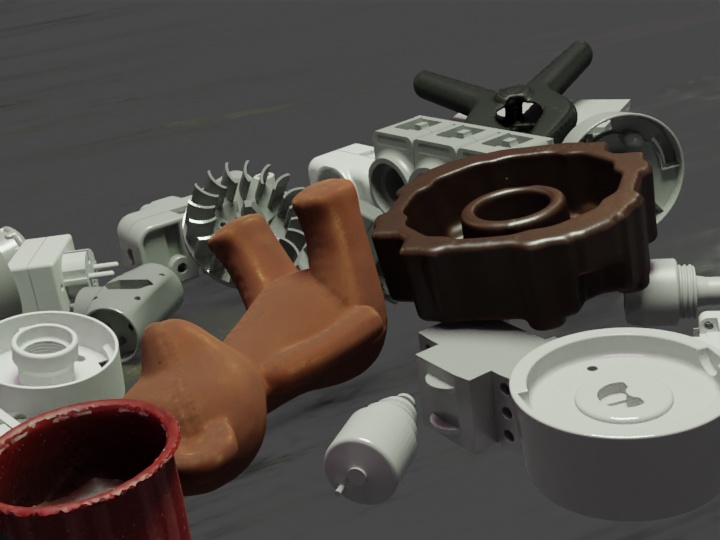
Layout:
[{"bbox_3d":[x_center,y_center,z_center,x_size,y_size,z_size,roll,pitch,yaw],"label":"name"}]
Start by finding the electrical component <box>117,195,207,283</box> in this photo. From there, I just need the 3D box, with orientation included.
[{"bbox_3d":[-0.146,-0.027,0.883,0.095,0.053,0.059,-20,25,-27],"label":"electrical component"}]

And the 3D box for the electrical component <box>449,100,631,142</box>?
[{"bbox_3d":[0.162,-0.113,0.977,0.150,0.061,0.089,4,25,27],"label":"electrical component"}]

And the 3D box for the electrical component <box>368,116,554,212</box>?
[{"bbox_3d":[0.078,-0.063,0.848,0.062,0.089,0.150,-23,27,-33],"label":"electrical component"}]

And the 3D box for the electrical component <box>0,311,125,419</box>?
[{"bbox_3d":[-0.200,0.070,0.684,0.099,0.064,0.099,5,28,-2],"label":"electrical component"}]

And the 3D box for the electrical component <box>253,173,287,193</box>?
[{"bbox_3d":[-0.076,-0.050,0.904,0.048,0.062,0.048,-7,22,3],"label":"electrical component"}]

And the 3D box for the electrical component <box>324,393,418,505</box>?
[{"bbox_3d":[0.011,0.089,0.566,0.040,0.040,0.078,2,24,23],"label":"electrical component"}]

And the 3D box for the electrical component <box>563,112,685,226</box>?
[{"bbox_3d":[0.198,-0.074,0.825,0.099,0.099,0.064,-7,16,1],"label":"electrical component"}]

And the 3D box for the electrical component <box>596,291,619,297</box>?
[{"bbox_3d":[0.150,-0.011,0.740,0.057,0.058,0.078,3,24,31],"label":"electrical component"}]

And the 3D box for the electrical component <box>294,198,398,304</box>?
[{"bbox_3d":[0.000,0.000,0.755,0.076,0.083,0.047,26,12,-21],"label":"electrical component"}]

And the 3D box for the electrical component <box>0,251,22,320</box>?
[{"bbox_3d":[-0.303,0.011,0.781,0.108,0.108,0.060,14,37,42],"label":"electrical component"}]

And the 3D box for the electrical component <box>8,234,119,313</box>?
[{"bbox_3d":[-0.229,0.004,0.844,0.077,0.047,0.065,-7,22,1],"label":"electrical component"}]

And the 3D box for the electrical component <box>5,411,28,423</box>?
[{"bbox_3d":[-0.199,0.099,0.622,0.061,0.035,0.035,-1,23,11],"label":"electrical component"}]

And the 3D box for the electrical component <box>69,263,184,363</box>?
[{"bbox_3d":[-0.177,0.030,0.769,0.079,0.043,0.077,-1,23,16],"label":"electrical component"}]

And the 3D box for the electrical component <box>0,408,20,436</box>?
[{"bbox_3d":[-0.204,0.110,0.560,0.096,0.061,0.062,-24,27,-35],"label":"electrical component"}]

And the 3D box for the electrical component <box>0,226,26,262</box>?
[{"bbox_3d":[-0.307,-0.004,0.897,0.062,0.048,0.048,-32,32,-31],"label":"electrical component"}]

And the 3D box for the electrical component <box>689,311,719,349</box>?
[{"bbox_3d":[0.210,0.051,0.591,0.081,0.042,0.063,-1,19,14],"label":"electrical component"}]

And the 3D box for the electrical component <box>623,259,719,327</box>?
[{"bbox_3d":[0.199,0.014,0.682,0.062,0.043,0.043,-2,23,11],"label":"electrical component"}]

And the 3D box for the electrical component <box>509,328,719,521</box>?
[{"bbox_3d":[0.129,0.079,0.524,0.108,0.060,0.108,-7,22,3],"label":"electrical component"}]

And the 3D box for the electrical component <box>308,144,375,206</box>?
[{"bbox_3d":[0.000,-0.074,0.946,0.059,0.053,0.095,-23,27,-33],"label":"electrical component"}]

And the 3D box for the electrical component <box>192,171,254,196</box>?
[{"bbox_3d":[-0.128,-0.055,0.959,0.043,0.043,0.081,4,25,26],"label":"electrical component"}]
